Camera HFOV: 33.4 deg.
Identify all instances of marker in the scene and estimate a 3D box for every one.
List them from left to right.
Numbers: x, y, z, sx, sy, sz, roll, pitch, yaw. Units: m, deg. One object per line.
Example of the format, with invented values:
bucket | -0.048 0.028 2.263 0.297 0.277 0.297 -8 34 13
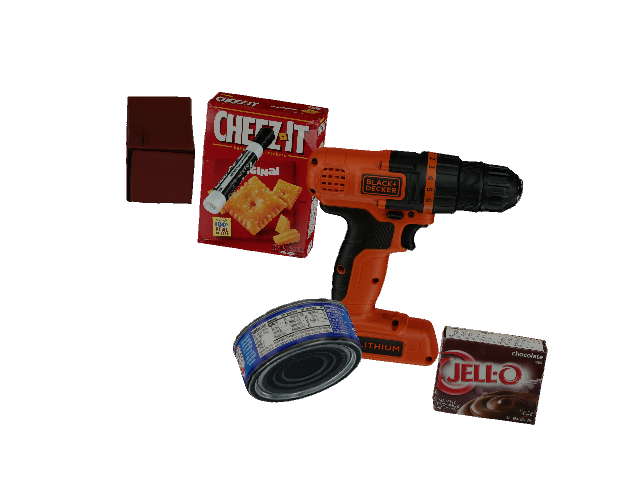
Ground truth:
marker | -0.081 -0.074 1.092 0.020 0.020 0.121 0 44 40

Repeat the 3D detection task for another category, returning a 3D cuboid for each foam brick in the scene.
foam brick | -0.128 -0.073 0.846 0.053 0.051 0.078 1 39 -10

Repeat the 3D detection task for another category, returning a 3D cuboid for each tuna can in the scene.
tuna can | -0.015 0.077 0.738 0.086 0.034 0.086 -15 -31 -10

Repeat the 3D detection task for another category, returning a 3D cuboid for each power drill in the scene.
power drill | 0.075 0.013 0.933 0.184 0.188 0.057 6 17 7

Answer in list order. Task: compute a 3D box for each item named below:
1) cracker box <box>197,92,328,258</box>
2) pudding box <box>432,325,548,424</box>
cracker box | -0.084 -0.091 1.524 0.164 0.214 0.072 9 21 7
pudding box | 0.183 0.146 1.158 0.113 0.090 0.039 6 23 4
